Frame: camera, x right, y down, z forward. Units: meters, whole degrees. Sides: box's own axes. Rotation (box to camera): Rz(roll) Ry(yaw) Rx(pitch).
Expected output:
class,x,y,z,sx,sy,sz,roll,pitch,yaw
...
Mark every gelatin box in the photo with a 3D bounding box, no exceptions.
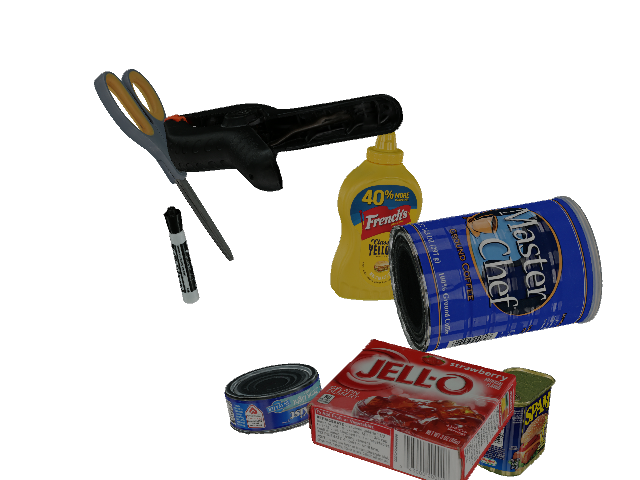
class,x,y,z,sx,sy,sz,roll,pitch,yaw
gelatin box,0.049,0.089,0.566,0.089,0.030,0.073,13,30,29

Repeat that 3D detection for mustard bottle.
class,x,y,z,sx,sy,sz,roll,pitch,yaw
mustard bottle,0.066,-0.029,1.210,0.096,0.192,0.058,0,17,-14

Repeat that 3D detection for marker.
class,x,y,z,sx,sy,sz,roll,pitch,yaw
marker,-0.156,0.016,1.201,0.020,0.121,0.020,-6,30,4

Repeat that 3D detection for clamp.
class,x,y,z,sx,sy,sz,roll,pitch,yaw
clamp,-0.047,-0.061,0.668,0.172,0.039,0.120,-1,17,38

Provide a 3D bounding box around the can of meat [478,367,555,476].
class,x,y,z,sx,sy,sz,roll,pitch,yaw
can of meat,0.204,0.191,1.126,0.058,0.084,0.101,12,16,31

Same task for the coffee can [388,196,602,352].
class,x,y,z,sx,sy,sz,roll,pitch,yaw
coffee can,0.134,0.027,0.840,0.140,0.103,0.103,-10,1,-9

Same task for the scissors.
class,x,y,z,sx,sy,sz,roll,pitch,yaw
scissors,-0.135,-0.078,0.979,0.016,0.201,0.096,-28,26,20

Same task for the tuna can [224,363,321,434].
class,x,y,z,sx,sy,sz,roll,pitch,yaw
tuna can,-0.040,0.138,0.940,0.086,0.034,0.086,-10,11,2
